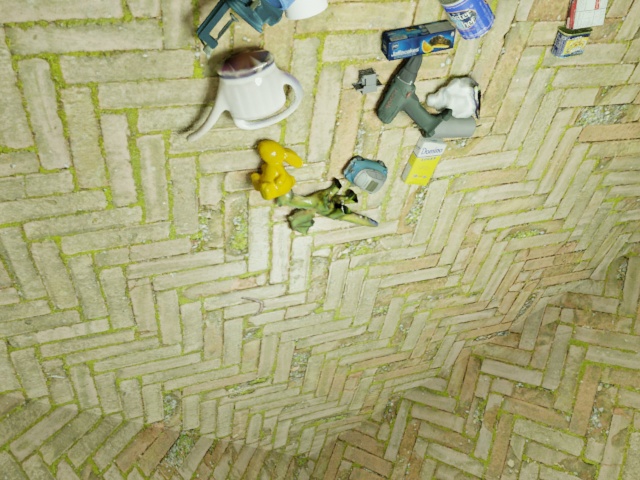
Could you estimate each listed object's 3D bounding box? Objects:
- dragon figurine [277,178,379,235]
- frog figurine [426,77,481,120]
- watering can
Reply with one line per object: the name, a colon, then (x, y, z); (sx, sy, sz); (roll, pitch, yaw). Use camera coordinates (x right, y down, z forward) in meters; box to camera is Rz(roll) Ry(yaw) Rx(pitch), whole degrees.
dragon figurine: (0.005, -0.090, 1.795); (0.240, 0.125, 0.405); (-25, 139, 29)
frog figurine: (0.419, -0.441, 1.613); (0.159, 0.125, 0.135); (4, 154, 25)
watering can: (-0.218, -0.382, 1.378); (0.348, 0.106, 0.219); (-18, 136, -4)
